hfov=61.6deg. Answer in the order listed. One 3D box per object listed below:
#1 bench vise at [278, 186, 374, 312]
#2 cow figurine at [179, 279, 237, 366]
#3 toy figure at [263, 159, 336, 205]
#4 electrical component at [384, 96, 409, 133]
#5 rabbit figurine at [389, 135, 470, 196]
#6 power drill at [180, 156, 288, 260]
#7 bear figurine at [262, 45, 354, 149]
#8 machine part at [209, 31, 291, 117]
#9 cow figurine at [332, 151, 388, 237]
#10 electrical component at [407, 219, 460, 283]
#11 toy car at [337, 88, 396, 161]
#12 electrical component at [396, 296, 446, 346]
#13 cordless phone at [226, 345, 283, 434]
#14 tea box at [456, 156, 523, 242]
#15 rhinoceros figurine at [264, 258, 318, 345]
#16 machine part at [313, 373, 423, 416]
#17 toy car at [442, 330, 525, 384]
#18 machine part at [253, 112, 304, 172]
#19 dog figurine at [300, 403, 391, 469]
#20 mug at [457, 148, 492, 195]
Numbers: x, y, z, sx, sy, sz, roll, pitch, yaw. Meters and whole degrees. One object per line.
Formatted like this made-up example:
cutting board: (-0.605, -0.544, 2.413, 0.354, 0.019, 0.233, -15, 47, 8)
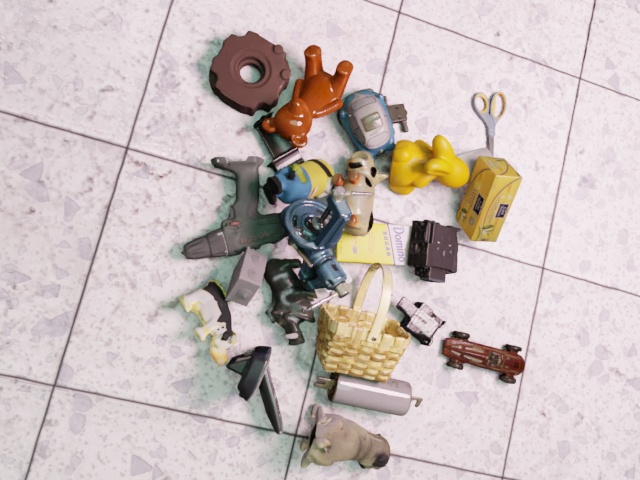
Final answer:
bench vise: (0.007, -0.005, 1.028, 0.129, 0.240, 0.224, -9, 62, -29)
cow figurine: (-0.214, 0.170, 1.108, 0.098, 0.068, 0.167, -28, 93, -18)
toy figure: (-0.039, -0.124, 1.128, 0.180, 0.082, 0.089, -14, 88, -42)
electrical component: (0.172, -0.291, 1.247, 0.063, 0.021, 0.094, -14, 88, -13)
rabbit figurine: (0.244, -0.166, 1.171, 0.173, 0.162, 0.122, 17, 74, 7)
power drill: (-0.182, -0.071, 1.126, 0.232, 0.086, 0.207, -6, 83, -14)
bear figurine: (-0.030, -0.298, 1.137, 0.120, 0.131, 0.196, 32, 57, 14)
machine part: (-0.152, -0.362, 1.168, 0.179, 0.056, 0.179, 1, 86, -10)
cow figurine: (0.087, -0.101, 1.151, 0.127, 0.086, 0.195, 26, 63, -49)
electrical component: (0.255, 0.028, 1.200, 0.115, 0.058, 0.134, 10, 82, -37)
toy car: (0.105, -0.256, 1.182, 0.109, 0.103, 0.161, -23, 91, 2)
electrical component: (0.215, 0.176, 1.205, 0.119, 0.048, 0.075, 37, 79, -6)
cordless phone: (-0.114, 0.310, 1.073, 0.089, 0.146, 0.184, -19, 87, -4)
tea box: (0.372, -0.090, 1.193, 0.068, 0.098, 0.169, 4, 123, -13)
rhinoceros figurine: (-0.064, 0.127, 1.137, 0.112, 0.073, 0.190, -18, 89, -14)
machine part: (0.106, 0.325, 1.155, 0.243, 0.079, 0.079, 14, 83, -9)
toy car: (0.378, 0.267, 1.231, 0.202, 0.053, 0.089, 17, 85, -11)
machine part: (-0.095, -0.209, 1.177, 0.084, 0.039, 0.138, -29, 93, -8)
dog figurine: (0.067, 0.421, 1.096, 0.191, 0.172, 0.121, 19, 93, -3)
mug: (0.339, -0.154, 1.248, 0.107, 0.081, 0.109, -8, 100, -2)
